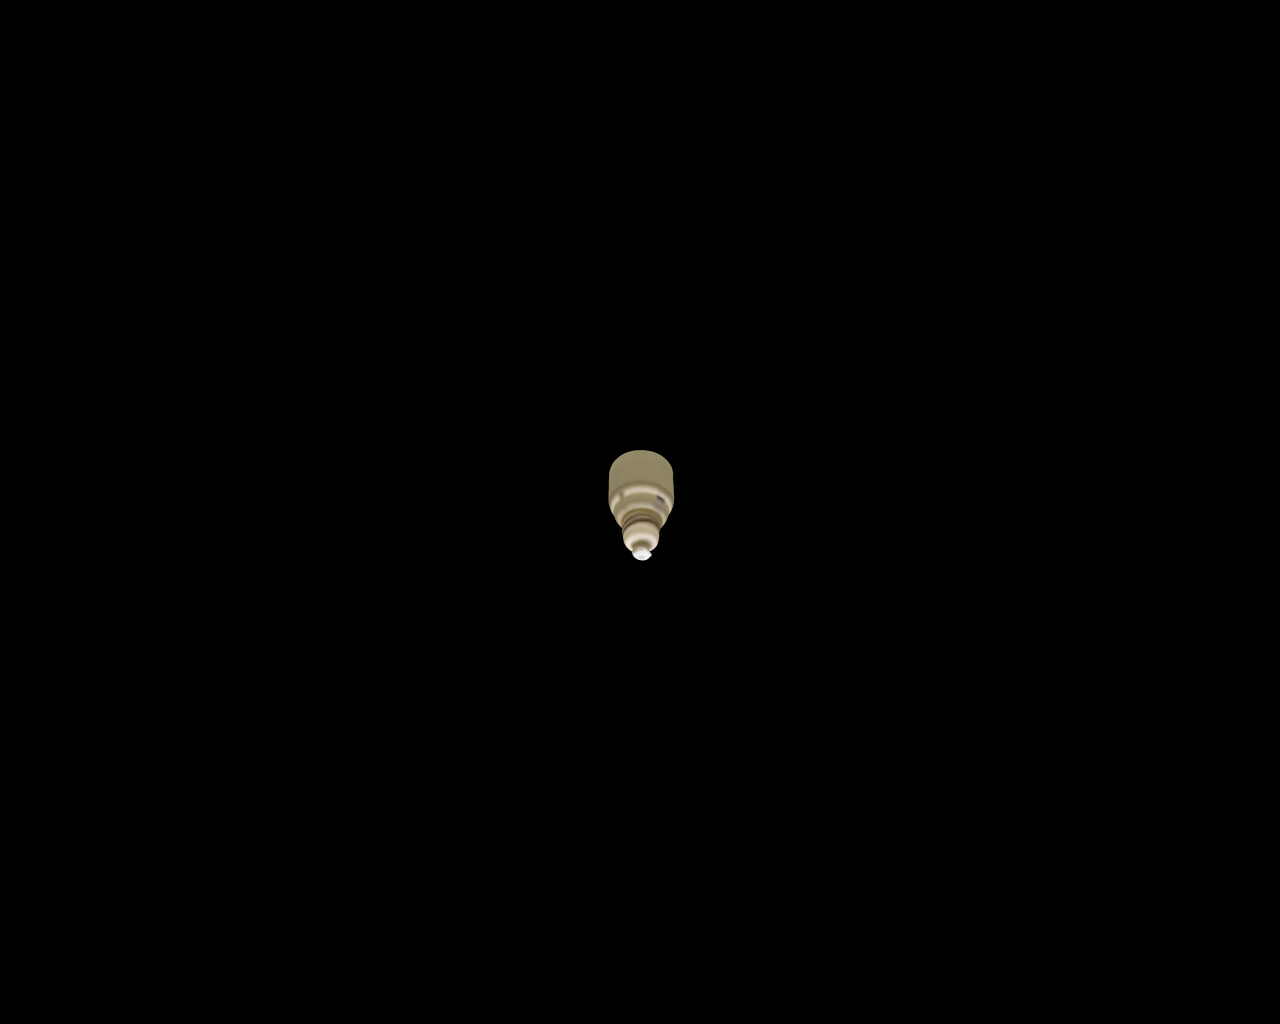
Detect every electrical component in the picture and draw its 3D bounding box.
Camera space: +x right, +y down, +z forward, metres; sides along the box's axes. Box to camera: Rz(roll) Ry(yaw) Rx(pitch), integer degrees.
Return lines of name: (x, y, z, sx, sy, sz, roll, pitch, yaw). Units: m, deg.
electrical component: (0.001, -0.003, 0.650, 0.040, 0.078, 0.040, 0, -42, 0)
